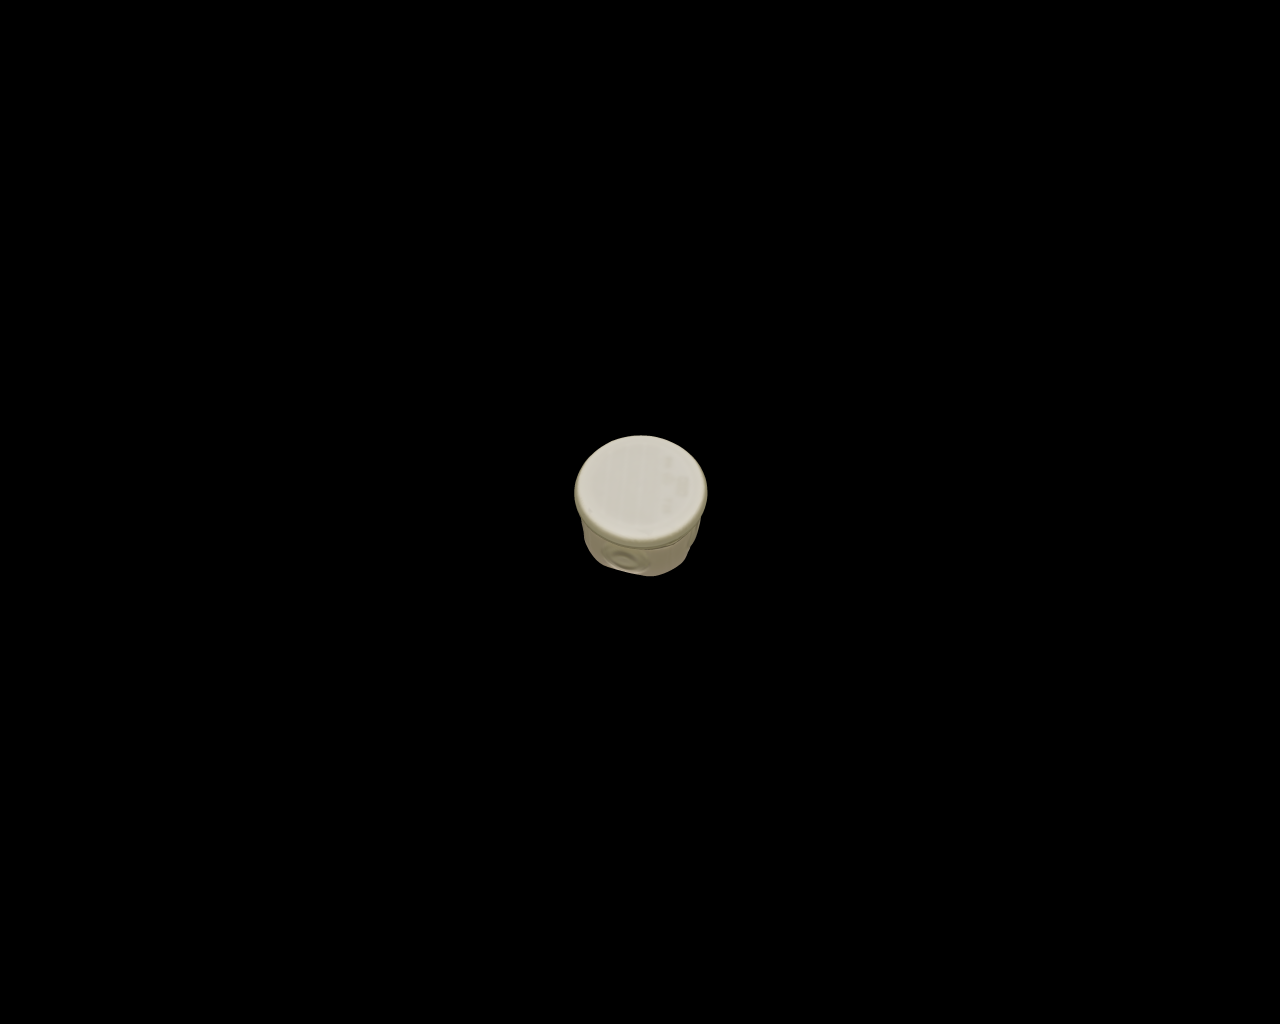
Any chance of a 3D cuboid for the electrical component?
[{"bbox_3d":[0.001,-0.003,0.650,0.080,0.080,0.050,0,-33,0],"label":"electrical component"}]
